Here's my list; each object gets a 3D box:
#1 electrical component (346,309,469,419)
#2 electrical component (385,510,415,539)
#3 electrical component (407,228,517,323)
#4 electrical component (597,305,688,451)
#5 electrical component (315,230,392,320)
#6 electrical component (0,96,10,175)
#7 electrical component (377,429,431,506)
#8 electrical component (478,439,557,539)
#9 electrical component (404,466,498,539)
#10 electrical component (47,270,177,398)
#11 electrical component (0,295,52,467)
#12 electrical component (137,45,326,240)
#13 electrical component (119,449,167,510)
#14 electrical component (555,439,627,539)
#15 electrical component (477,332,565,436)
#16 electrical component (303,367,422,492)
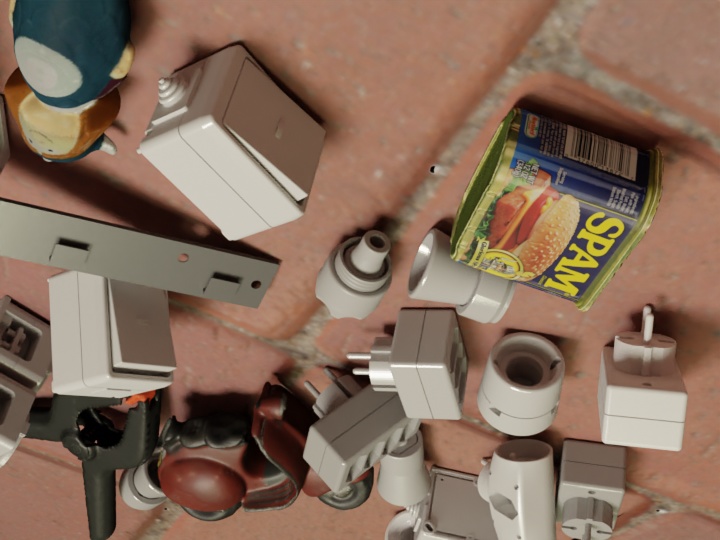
[{"bbox_3d":[0.030,0.064,0.733,0.077,0.047,0.065,0,140,17],"label":"electrical component"},{"bbox_3d":[0.057,0.247,0.962,0.044,0.044,0.065,-13,140,30],"label":"electrical component"},{"bbox_3d":[0.062,0.004,0.651,0.055,0.045,0.045,20,142,-9],"label":"electrical component"},{"bbox_3d":[0.177,0.061,0.674,0.047,0.083,0.075,5,103,9],"label":"electrical component"},{"bbox_3d":[0.000,0.000,0.665,0.043,0.043,0.062,20,140,-9],"label":"electrical component"},{"bbox_3d":[-0.260,-0.077,0.636,0.089,0.050,0.055,13,142,-2],"label":"electrical component"},{"bbox_3d":[0.033,0.150,0.847,0.044,0.044,0.065,5,137,10],"label":"electrical component"},{"bbox_3d":[0.117,0.168,0.830,0.043,0.077,0.079,-12,-165,-26],"label":"electrical component"},{"bbox_3d":[0.082,0.208,0.888,0.096,0.061,0.061,12,142,1],"label":"electrical component"},{"bbox_3d":[-0.164,0.033,0.719,0.061,0.096,0.062,-16,163,32],"label":"electrical component"},{"bbox_3d":[-0.313,0.108,0.840,0.060,0.105,0.186,36,137,-27],"label":"electrical component"},{"bbox_3d":[-0.068,-0.072,0.578,0.061,0.061,0.096,-17,133,32],"label":"electrical component"},{"bbox_3d":[-0.182,0.184,0.947,0.045,0.045,0.055,31,139,-21],"label":"electrical component"},{"bbox_3d":[0.172,0.179,0.813,0.047,0.076,0.065,6,142,9],"label":"electrical component"},{"bbox_3d":[0.109,0.075,0.720,0.055,0.055,0.047,9,138,5],"label":"electrical component"},{"bbox_3d":[-0.008,0.102,0.778,0.076,0.083,0.047,45,148,21],"label":"electrical component"}]
